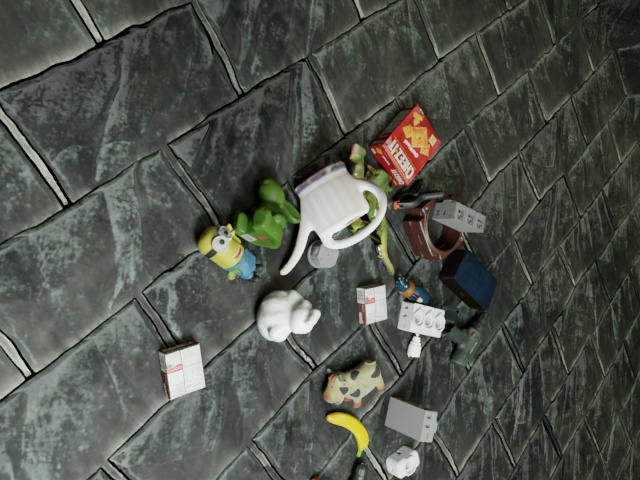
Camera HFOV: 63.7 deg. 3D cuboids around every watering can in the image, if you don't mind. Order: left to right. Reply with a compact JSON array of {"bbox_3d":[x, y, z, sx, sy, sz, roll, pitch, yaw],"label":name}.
[{"bbox_3d":[0.004,-0.069,1.379,0.347,0.103,0.226,-29,79,2],"label":"watering can"}]

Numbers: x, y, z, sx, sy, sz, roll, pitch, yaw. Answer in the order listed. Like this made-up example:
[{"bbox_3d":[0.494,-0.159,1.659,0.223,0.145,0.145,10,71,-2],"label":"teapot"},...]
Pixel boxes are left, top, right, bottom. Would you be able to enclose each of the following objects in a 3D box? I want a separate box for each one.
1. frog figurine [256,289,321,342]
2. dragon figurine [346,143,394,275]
[{"bbox_3d":[-0.083,0.194,1.301,0.121,0.159,0.139,46,65,-27],"label":"frog figurine"},{"bbox_3d":[0.169,-0.110,1.540,0.403,0.122,0.247,56,51,-33],"label":"dragon figurine"}]
